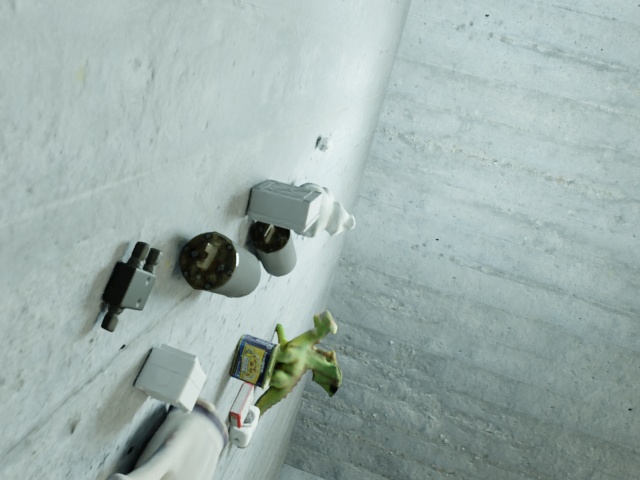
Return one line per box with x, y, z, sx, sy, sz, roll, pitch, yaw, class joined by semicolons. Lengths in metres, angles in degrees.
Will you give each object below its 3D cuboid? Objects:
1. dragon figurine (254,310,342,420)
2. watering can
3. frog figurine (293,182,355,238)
-0.057;0.392;1.505;0.122;0.243;0.410;-11;116;-87;dragon figurine
-0.205;0.312;0.698;0.230;0.104;0.339;-66;173;-47;watering can
0.004;-0.060;1.197;0.119;0.160;0.140;97;13;-44;frog figurine
